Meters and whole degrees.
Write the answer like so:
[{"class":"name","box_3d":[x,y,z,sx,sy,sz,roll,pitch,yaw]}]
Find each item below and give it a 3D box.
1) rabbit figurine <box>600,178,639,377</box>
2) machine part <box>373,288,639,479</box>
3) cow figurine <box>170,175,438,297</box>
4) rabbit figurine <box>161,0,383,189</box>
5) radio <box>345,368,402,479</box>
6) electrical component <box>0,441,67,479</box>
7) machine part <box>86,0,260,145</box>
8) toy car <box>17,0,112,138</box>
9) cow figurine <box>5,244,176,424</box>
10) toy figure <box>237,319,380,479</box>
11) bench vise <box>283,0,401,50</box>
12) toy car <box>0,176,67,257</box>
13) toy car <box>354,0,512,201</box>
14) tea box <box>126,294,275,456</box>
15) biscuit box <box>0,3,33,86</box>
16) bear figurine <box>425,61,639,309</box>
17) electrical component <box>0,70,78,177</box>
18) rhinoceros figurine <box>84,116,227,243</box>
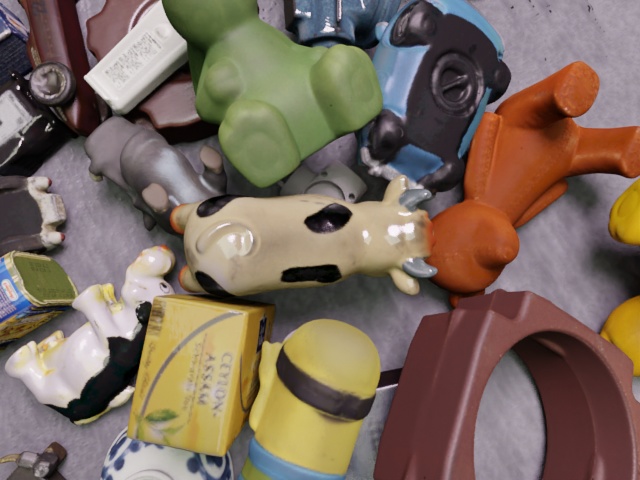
[{"class":"rabbit figurine","box_3d":[0.303,0.042,0.451,0.162,0.122,0.173,-3,126,-27]},{"class":"machine part","box_3d":[0.152,0.155,0.414,0.201,0.087,0.201,31,65,-21]},{"class":"cow figurine","box_3d":[-0.001,-0.001,0.395,0.195,0.127,0.085,-3,91,-24]},{"class":"rabbit figurine","box_3d":[-0.051,-0.142,0.402,0.121,0.159,0.170,-33,107,-5]},{"class":"radio","box_3d":[0.046,0.236,0.460,0.131,0.073,0.229,-9,83,1]},{"class":"electrical component","box_3d":[-0.265,0.232,0.476,0.102,0.045,0.078,-42,84,-3]},{"class":"machine part","box_3d":[-0.129,-0.181,0.508,0.179,0.056,0.179,0,86,1]},{"class":"toy car","box_3d":[-0.245,-0.189,0.494,0.053,0.089,0.202,-13,86,-3]},{"class":"cow figurine","box_3d":[-0.178,0.084,0.477,0.167,0.068,0.098,-41,91,1]},{"class":"toy figure","box_3d":[-0.009,0.147,0.388,0.082,0.089,0.180,26,78,-32]},{"class":"bench vise","box_3d":[0.049,-0.270,0.489,0.241,0.129,0.223,-3,74,-20]},{"class":"toy car","box_3d":[-0.335,-0.005,0.494,0.202,0.056,0.073,-15,86,-3]},{"class":"toy car","box_3d":[0.079,-0.116,0.453,0.109,0.103,0.161,23,87,-25]},{"class":"tea box","box_3d":[-0.082,0.094,0.425,0.068,0.169,0.098,10,86,3]},{"class":"biscuit box","box_3d":[-0.371,-0.148,0.504,0.203,0.063,0.059,-35,84,-3]},{"class":"bear figurine","box_3d":[0.161,-0.032,0.456,0.120,0.132,0.196,37,79,-20]},{"class":"electrical component","box_3d":[-0.302,-0.092,0.505,0.119,0.048,0.075,-45,85,-3]},{"class":"rhinoceros figurine","box_3d":[-0.119,-0.036,0.473,0.190,0.112,0.073,42,71,-8]}]
